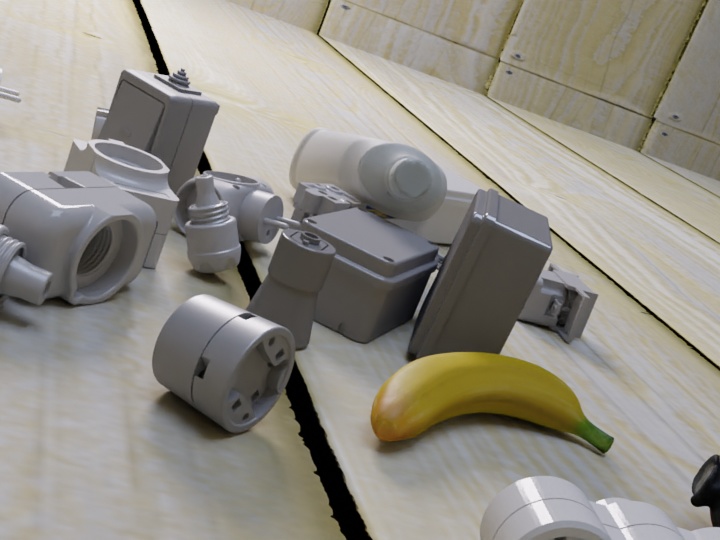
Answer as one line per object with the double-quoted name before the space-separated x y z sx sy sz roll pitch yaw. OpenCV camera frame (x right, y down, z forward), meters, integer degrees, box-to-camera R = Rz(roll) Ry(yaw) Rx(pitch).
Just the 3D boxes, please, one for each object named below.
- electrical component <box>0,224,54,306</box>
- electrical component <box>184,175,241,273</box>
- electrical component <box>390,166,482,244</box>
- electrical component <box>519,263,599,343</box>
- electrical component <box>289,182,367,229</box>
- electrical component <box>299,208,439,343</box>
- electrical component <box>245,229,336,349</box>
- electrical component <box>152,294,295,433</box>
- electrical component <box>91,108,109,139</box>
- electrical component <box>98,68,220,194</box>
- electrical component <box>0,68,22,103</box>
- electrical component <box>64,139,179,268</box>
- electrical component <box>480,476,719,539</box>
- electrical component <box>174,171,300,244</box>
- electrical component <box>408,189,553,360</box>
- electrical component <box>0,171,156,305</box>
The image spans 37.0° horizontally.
"electrical component" -0.184 -0.002 0.530 0.062 0.043 0.043 23 15 -4
"electrical component" -0.097 -0.031 0.699 0.035 0.061 0.035 -6 15 1
"electrical component" 0.061 -0.071 1.065 0.109 0.056 0.109 34 19 36
"electrical component" 0.158 0.024 0.908 0.064 0.042 0.081 13 17 -16
"electrical component" -0.030 -0.033 0.817 0.048 0.055 0.066 31 17 28
"electrical component" 0.000 0.000 0.744 0.078 0.057 0.113 26 16 16
"electrical component" -0.040 0.009 0.644 0.044 0.065 0.044 20 16 -6
"electrical component" -0.066 0.043 0.518 0.047 0.055 0.055 25 15 25
"electrical component" -0.198 -0.114 0.895 0.046 0.040 0.040 10 18 -17
"electrical component" -0.158 -0.111 0.830 0.062 0.096 0.061 32 19 30
"electrical component" -0.306 -0.146 0.843 0.079 0.044 0.077 14 17 -27
"electrical component" -0.158 -0.048 0.694 0.050 0.055 0.089 11 19 -34
"electrical component" 0.119 0.128 0.485 0.138 0.052 0.073 18 16 -12
"electrical component" -0.082 -0.042 0.785 0.079 0.044 0.077 17 13 21
"electrical component" 0.083 0.009 0.730 0.056 0.108 0.108 25 16 2
"electrical component" -0.161 -0.019 0.595 0.059 0.053 0.095 28 17 21
